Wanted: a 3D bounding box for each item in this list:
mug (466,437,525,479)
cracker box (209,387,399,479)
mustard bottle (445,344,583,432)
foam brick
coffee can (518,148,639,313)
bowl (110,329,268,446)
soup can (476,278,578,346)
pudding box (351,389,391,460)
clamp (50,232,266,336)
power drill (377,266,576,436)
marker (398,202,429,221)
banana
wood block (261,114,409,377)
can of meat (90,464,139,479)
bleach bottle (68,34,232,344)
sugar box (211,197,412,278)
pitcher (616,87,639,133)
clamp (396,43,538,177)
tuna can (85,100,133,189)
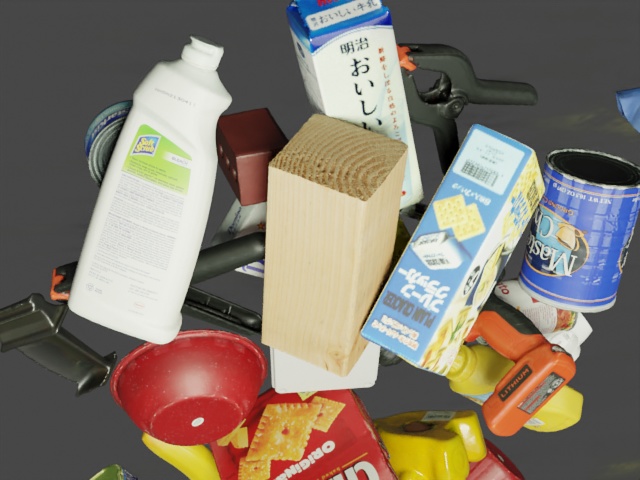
[{"bbox_3d":[0.202,0.301,1.299,0.081,0.093,0.117,-47,118,7],"label":"mug"},{"bbox_3d":[-0.016,0.236,1.089,0.164,0.214,0.072,-30,126,0],"label":"cracker box"},{"bbox_3d":[0.203,0.163,1.208,0.191,0.096,0.058,28,67,-33],"label":"mustard bottle"},{"bbox_3d":[-0.058,-0.074,0.947,0.051,0.078,0.053,-13,126,-15],"label":"foam brick"},{"bbox_3d":[0.267,-0.011,1.093,0.102,0.103,0.140,-2,116,-21],"label":"coffee can"},{"bbox_3d":[-0.127,0.160,1.071,0.162,0.055,0.162,-9,140,-8],"label":"bowl"},{"bbox_3d":[0.220,0.075,1.165,0.102,0.068,0.068,-9,125,-15],"label":"soup can"},{"bbox_3d":[0.011,0.230,1.175,0.113,0.090,0.039,-32,127,2],"label":"pudding box"},{"bbox_3d":[-0.141,0.037,0.988,0.209,0.036,0.165,5,145,-12],"label":"clamp"},{"bbox_3d":[0.152,0.107,1.087,0.184,0.188,0.057,-48,142,13],"label":"power drill"},{"bbox_3d":[0.106,-0.027,1.081,0.120,0.020,0.020,16,115,-30],"label":"marker"},{"bbox_3d":[-0.133,0.268,1.178,0.069,0.037,0.198,-22,128,-7],"label":"banana"},{"bbox_3d":[0.010,0.007,0.932,0.091,0.090,0.206,20,134,17],"label":"wood block"},{"bbox_3d":[-0.224,0.300,1.152,0.102,0.057,0.083,-39,126,6],"label":"can of meat"},{"bbox_3d":[-0.128,-0.044,0.888,0.102,0.068,0.251,20,106,-5],"label":"bleach bottle"},{"bbox_3d":[-0.007,0.002,1.038,0.176,0.048,0.093,15,120,-31],"label":"sugar box"},{"bbox_3d":[0.420,-0.178,1.030,0.149,0.145,0.243,11,116,-45],"label":"pitcher"},{"bbox_3d":[0.131,-0.138,1.004,0.120,0.039,0.171,-44,134,3],"label":"clamp"},{"bbox_3d":[-0.161,-0.078,0.931,0.086,0.034,0.086,-10,126,-15],"label":"tuna can"}]
